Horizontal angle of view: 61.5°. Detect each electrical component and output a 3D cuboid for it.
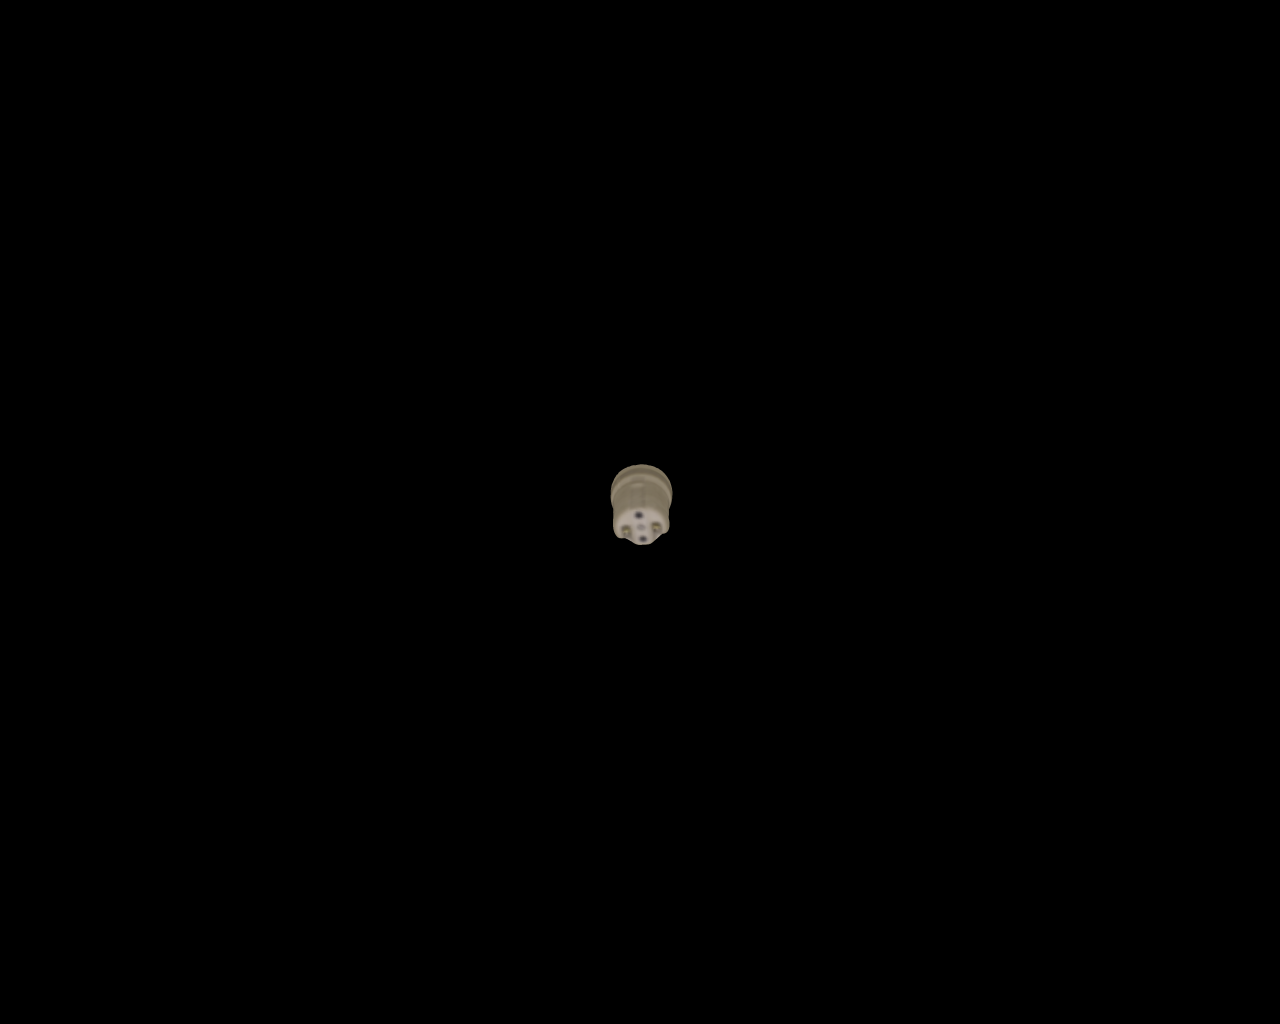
[{"bbox_3d":[0.001,-0.003,0.650,0.040,0.040,0.046,0,31,0],"label":"electrical component"}]
